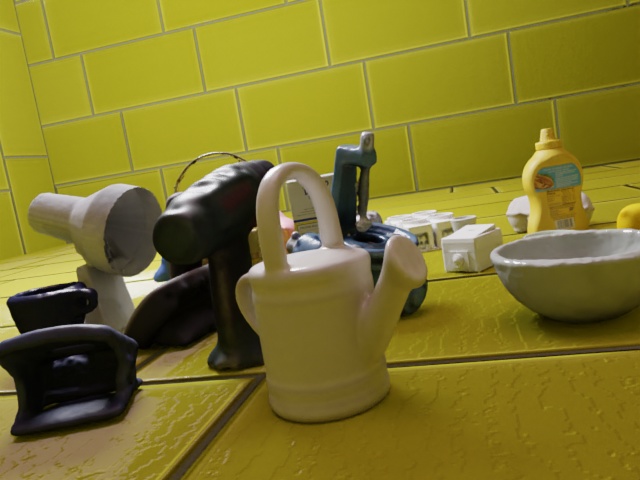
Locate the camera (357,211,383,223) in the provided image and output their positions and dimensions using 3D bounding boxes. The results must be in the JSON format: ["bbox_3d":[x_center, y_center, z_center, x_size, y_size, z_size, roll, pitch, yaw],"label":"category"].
[{"bbox_3d":[0.082,-0.029,1.245,0.142,0.101,0.137,-5,8,34],"label":"camera"}]

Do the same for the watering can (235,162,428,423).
[{"bbox_3d":[0.001,0.033,0.456,0.172,0.194,0.101,-7,7,14],"label":"watering can"}]

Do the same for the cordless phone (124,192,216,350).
[{"bbox_3d":[-0.191,0.035,0.730,0.094,0.185,0.148,-7,7,18],"label":"cordless phone"}]

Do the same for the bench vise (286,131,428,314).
[{"bbox_3d":[0.024,-0.015,0.711,0.206,0.220,0.122,-6,8,28],"label":"bench vise"}]

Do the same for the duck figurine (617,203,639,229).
[{"bbox_3d":[0.373,0.001,0.678,0.105,0.086,0.077,-12,7,-18],"label":"duck figurine"}]

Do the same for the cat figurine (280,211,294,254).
[{"bbox_3d":[-0.060,-0.005,1.167,0.067,0.118,0.128,-6,8,22],"label":"cat figurine"}]

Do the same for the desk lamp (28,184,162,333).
[{"bbox_3d":[-0.311,0.034,0.782,0.202,0.213,0.118,-6,8,23],"label":"desk lamp"}]

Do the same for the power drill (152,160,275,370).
[{"bbox_3d":[-0.088,0.020,0.617,0.075,0.208,0.230,-7,7,18],"label":"power drill"}]

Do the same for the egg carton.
[{"bbox_3d":[0.442,-0.054,1.103,0.107,0.069,0.150,-13,8,-29],"label":"egg carton"}]

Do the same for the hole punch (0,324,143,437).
[{"bbox_3d":[-0.227,0.115,0.522,0.108,0.091,0.101,-10,7,-5],"label":"hole punch"}]

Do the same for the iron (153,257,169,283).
[{"bbox_3d":[-0.206,0.011,1.135,0.118,0.141,0.259,-4,9,37],"label":"iron"}]

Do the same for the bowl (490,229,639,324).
[{"bbox_3d":[0.257,0.039,0.567,0.167,0.075,0.167,-9,7,1],"label":"bowl"}]

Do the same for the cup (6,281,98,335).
[{"bbox_3d":[-0.317,0.105,0.708,0.117,0.095,0.092,-7,7,18],"label":"cup"}]
